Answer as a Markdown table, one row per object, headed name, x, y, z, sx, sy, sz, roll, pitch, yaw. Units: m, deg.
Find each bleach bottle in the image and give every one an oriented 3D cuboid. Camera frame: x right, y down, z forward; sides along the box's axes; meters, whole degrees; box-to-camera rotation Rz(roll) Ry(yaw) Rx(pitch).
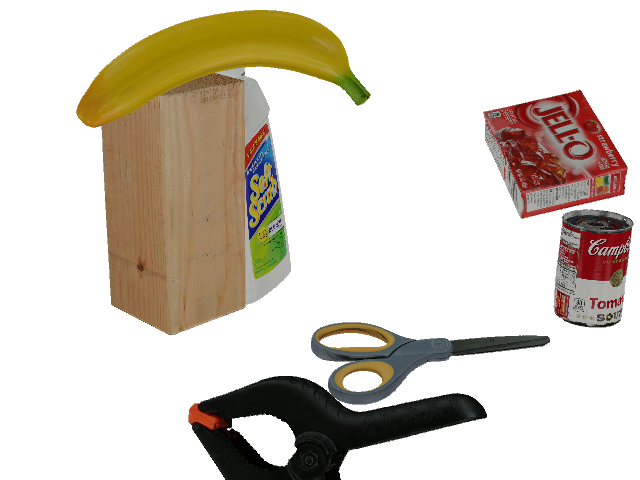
| name | x | y | z | sx | sy | sz | roll | pitch | yaw |
| --- | --- | --- | --- | --- | --- | --- | --- | --- | --- |
| bleach bottle | -0.086 | -0.066 | 1.117 | 0.068 | 0.251 | 0.102 | 10 | 29 | 30 |

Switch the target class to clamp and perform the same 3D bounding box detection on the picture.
| name | x | y | z | sx | sy | sz | roll | pitch | yaw |
| --- | --- | --- | --- | --- | --- | --- | --- | --- | --- |
| clamp | 0.003 | 0.135 | 0.605 | 0.172 | 0.120 | 0.039 | 7 | -12 | 23 |

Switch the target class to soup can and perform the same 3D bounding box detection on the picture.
| name | x | y | z | sx | sy | sz | roll | pitch | yaw |
| --- | --- | --- | --- | --- | --- | --- | --- | --- | --- |
| soup can | 0.270 | 0.027 | 1.060 | 0.068 | 0.102 | 0.068 | 1 | 18 | -1 |

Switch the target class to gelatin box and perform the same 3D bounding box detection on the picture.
| name | x | y | z | sx | sy | sz | roll | pitch | yaw |
| --- | --- | --- | --- | --- | --- | --- | --- | --- | --- |
| gelatin box | 0.160 | -0.062 | 0.735 | 0.073 | 0.089 | 0.030 | -13 | -44 | -1 |

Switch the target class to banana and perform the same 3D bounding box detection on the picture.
| name | x | y | z | sx | sy | sz | roll | pitch | yaw |
| --- | --- | --- | --- | --- | --- | --- | --- | --- | --- |
| banana | -0.064 | -0.117 | 0.703 | 0.197 | 0.069 | 0.037 | -8 | -20 | -16 |

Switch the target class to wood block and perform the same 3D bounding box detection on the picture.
| name | x | y | z | sx | sy | sz | roll | pitch | yaw |
| --- | --- | --- | --- | --- | --- | --- | --- | --- | --- |
| wood block | -0.125 | -0.038 | 0.918 | 0.091 | 0.206 | 0.090 | 21 | 28 | 40 |

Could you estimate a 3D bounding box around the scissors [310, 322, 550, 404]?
| name | x | y | z | sx | sy | sz | roll | pitch | yaw |
| --- | --- | --- | --- | --- | --- | --- | --- | --- | --- |
| scissors | 0.090 | 0.103 | 0.882 | 0.202 | 0.016 | 0.096 | 5 | 39 | 5 |
